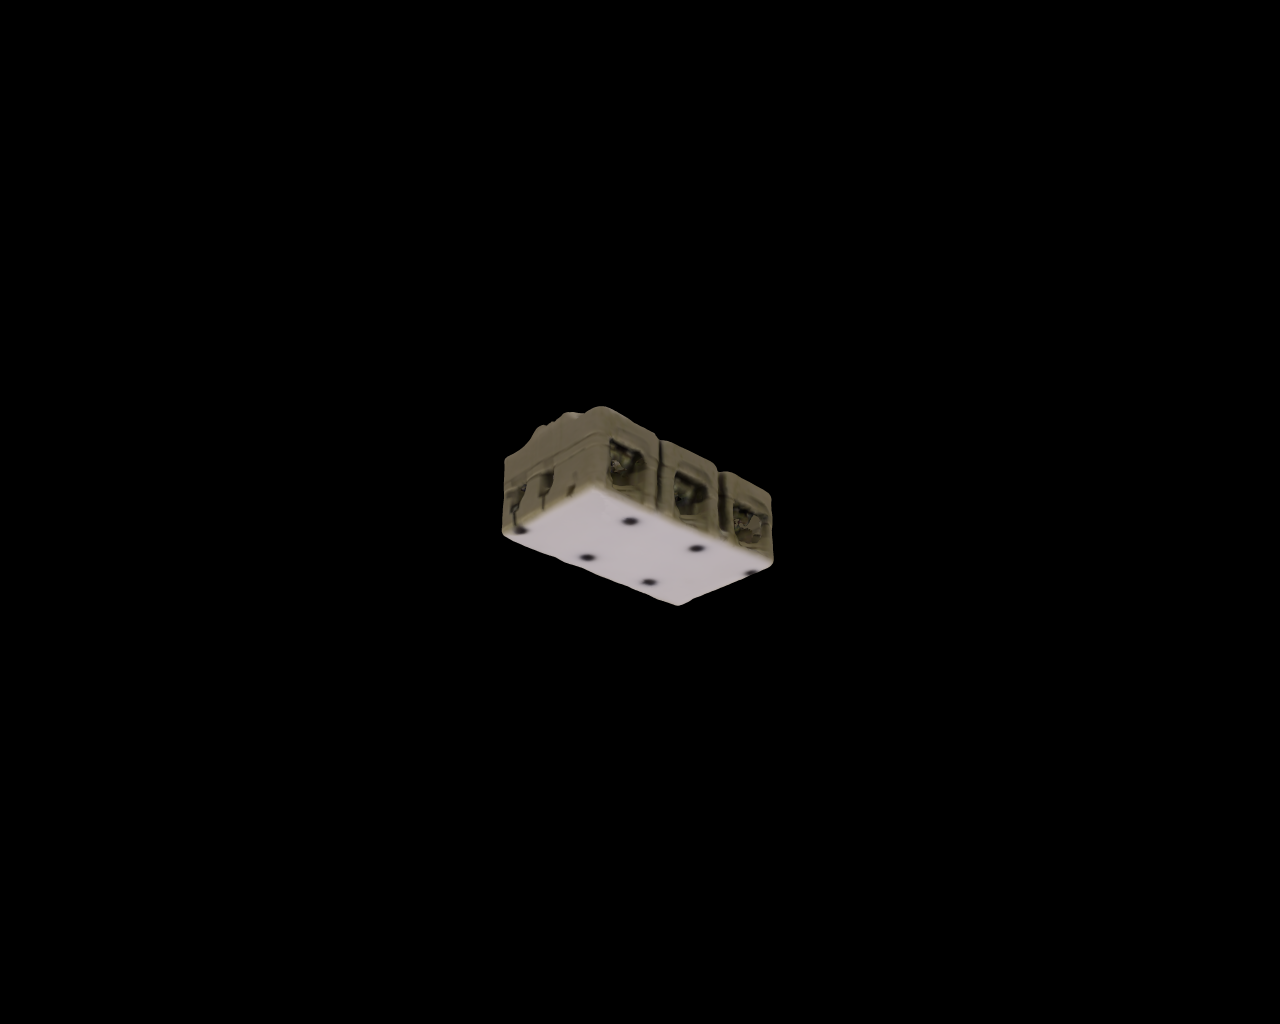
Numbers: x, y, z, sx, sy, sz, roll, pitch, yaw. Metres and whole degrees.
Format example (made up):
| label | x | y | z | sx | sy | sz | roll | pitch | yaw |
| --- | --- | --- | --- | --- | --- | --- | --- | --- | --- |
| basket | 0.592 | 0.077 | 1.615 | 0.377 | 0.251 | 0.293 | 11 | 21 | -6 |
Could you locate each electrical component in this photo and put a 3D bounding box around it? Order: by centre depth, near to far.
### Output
| label | x | y | z | sx | sy | sz | roll | pitch | yaw |
| --- | --- | --- | --- | --- | --- | --- | --- | --- | --- |
| electrical component | 0.001 | -0.003 | 0.650 | 0.150 | 0.062 | 0.089 | 25 | -37 | -38 |
